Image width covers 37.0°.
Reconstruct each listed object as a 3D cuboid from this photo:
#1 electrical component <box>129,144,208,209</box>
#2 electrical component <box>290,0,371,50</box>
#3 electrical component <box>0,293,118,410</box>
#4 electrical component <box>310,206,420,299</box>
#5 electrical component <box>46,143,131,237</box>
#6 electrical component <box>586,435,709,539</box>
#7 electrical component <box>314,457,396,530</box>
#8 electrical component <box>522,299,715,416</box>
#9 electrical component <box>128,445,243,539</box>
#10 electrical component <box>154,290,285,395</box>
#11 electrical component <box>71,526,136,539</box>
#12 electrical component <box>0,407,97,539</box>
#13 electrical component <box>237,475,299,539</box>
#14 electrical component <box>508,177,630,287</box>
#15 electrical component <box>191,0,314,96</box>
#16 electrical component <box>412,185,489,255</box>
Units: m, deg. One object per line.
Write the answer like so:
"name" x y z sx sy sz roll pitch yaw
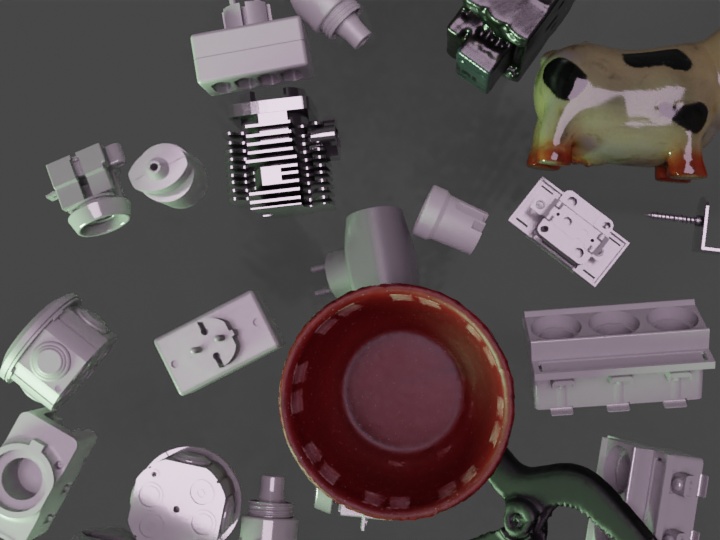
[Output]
"electrical component" -0.142 -0.071 0.795 0.043 0.081 0.043 0 88 4
"electrical component" -0.019 -0.194 0.810 0.043 0.043 0.062 -44 87 1
"electrical component" -0.223 0.061 0.797 0.051 0.080 0.080 39 91 -1
"electrical component" 0.000 0.000 0.799 0.079 0.043 0.077 -14 74 20
"electrical component" -0.203 -0.059 0.817 0.066 0.048 0.055 -23 79 3
"electrical component" 0.202 0.186 0.768 0.063 0.079 0.121 10 88 -17
"electrical component" -0.005 0.157 0.794 0.055 0.048 0.066 6 88 -3
"electrical component" 0.182 0.063 0.772 0.121 0.078 0.063 -4 117 4
"electrical component" -0.130 0.173 0.799 0.080 0.051 0.080 0 88 4
"electrical component" -0.106 0.054 0.790 0.083 0.076 0.047 -27 86 3
"electrical component" -0.174 0.221 0.787 0.079 0.077 0.043 13 88 4
"electrical component" -0.246 0.154 0.806 0.050 0.056 0.089 29 90 5
"electrical component" -0.067 0.184 0.799 0.048 0.048 0.062 3 81 4
"electrical component" 0.153 -0.028 0.781 0.081 0.064 0.042 38 92 4
"electrical component" -0.083 -0.179 0.812 0.083 0.047 0.075 -9 87 4
"electrical component" 0.068 -0.036 0.800 0.046 0.040 0.040 24 90 -1
